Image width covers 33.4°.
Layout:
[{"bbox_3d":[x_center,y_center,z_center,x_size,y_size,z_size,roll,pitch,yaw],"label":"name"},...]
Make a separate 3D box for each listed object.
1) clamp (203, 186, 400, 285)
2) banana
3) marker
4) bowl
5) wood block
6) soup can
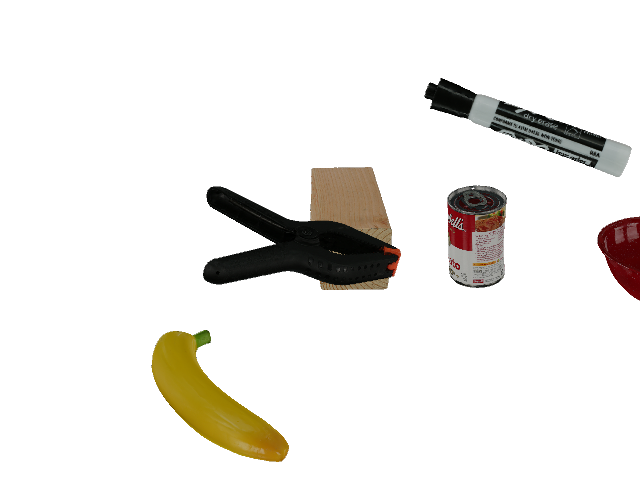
[{"bbox_3d":[-0.023,0.011,1.078,0.210,0.036,0.164,13,31,-4],"label":"clamp"},{"bbox_3d":[-0.091,0.116,0.845,0.069,0.037,0.198,-10,28,-21],"label":"banana"},{"bbox_3d":[0.118,-0.066,0.615,0.121,0.020,0.020,21,3,7],"label":"marker"},{"bbox_3d":[0.380,0.030,1.159,0.162,0.055,0.162,0,26,0],"label":"bowl"},{"bbox_3d":[0.038,-0.020,1.453,0.090,0.090,0.206,-1,26,-5],"label":"wood block"},{"bbox_3d":[0.184,-0.005,1.252,0.068,0.102,0.068,-4,30,2],"label":"soup can"}]
